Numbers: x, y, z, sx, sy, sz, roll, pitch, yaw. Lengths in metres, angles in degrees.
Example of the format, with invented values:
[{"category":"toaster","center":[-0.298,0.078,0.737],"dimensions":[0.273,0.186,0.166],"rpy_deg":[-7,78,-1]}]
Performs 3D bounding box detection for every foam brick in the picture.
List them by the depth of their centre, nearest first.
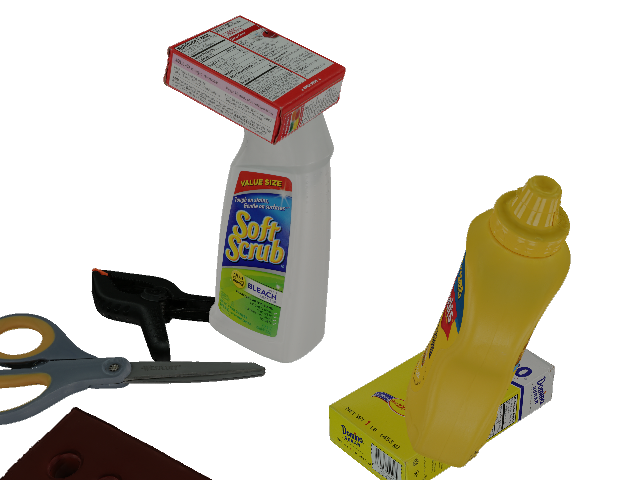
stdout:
[{"category":"foam brick","center":[-0.084,0.116,0.435],"dimensions":[0.078,0.051,0.052],"rpy_deg":[21,45,25]}]

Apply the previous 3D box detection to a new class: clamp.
[{"category":"clamp","center":[-0.174,0.073,1.114],"dimensions":[0.210,0.036,0.164],"rpy_deg":[16,20,29]}]

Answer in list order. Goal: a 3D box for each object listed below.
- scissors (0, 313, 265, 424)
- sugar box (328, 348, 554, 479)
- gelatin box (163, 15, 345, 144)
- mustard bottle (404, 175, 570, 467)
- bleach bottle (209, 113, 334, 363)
[{"category":"scissors","center":[-0.143,0.074,0.699],"dimensions":[0.201,0.016,0.096],"rpy_deg":[-12,44,-7]},{"category":"sugar box","center":[0.103,0.134,0.889],"dimensions":[0.175,0.048,0.093],"rpy_deg":[-28,41,-31]},{"category":"gelatin box","center":[-0.041,-0.102,0.667],"dimensions":[0.089,0.030,0.073],"rpy_deg":[29,40,19]},{"category":"mustard bottle","center":[0.098,0.039,0.610],"dimensions":[0.058,0.192,0.096],"rpy_deg":[19,44,5]},{"category":"bleach bottle","center":[-0.039,-0.025,0.851],"dimensions":[0.103,0.251,0.068],"rpy_deg":[25,40,29]}]
